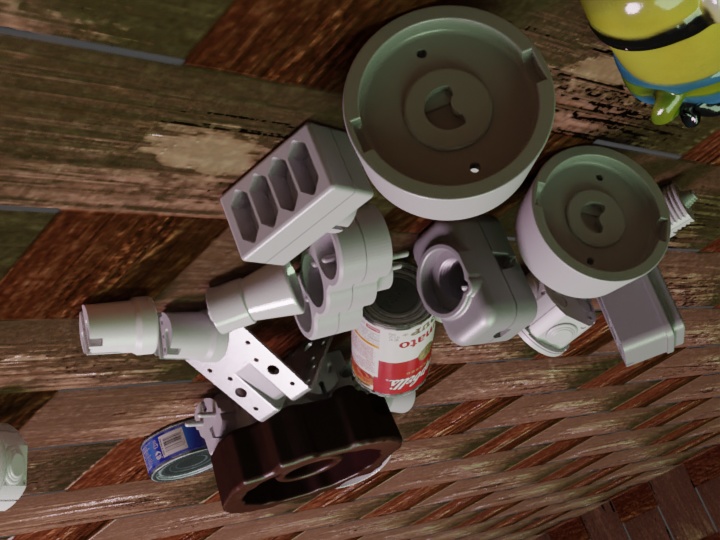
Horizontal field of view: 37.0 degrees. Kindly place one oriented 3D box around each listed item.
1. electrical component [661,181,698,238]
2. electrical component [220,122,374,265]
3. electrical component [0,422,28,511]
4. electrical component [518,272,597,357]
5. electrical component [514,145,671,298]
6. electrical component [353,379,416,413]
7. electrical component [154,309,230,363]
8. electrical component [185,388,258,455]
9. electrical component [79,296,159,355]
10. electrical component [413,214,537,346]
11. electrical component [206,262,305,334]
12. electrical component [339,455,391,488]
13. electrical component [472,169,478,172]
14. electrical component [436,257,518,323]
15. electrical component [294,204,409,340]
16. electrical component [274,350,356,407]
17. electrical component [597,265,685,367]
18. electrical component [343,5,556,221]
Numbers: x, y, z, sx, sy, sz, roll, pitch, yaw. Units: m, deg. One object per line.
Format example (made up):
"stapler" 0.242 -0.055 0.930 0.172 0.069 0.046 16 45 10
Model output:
"electrical component" 0.253 -0.044 0.926 0.081 0.043 0.043 -34 155 26
"electrical component" -0.027 -0.043 0.660 0.083 0.047 0.076 -36 154 31
"electrical component" -0.294 0.148 0.810 0.080 0.080 0.051 -25 164 8
"electrical component" 0.174 0.035 0.989 0.080 0.080 0.051 3 142 -47
"electrical component" 0.167 -0.031 0.798 0.108 0.108 0.060 -14 163 -19
"electrical component" 0.023 0.127 1.105 0.055 0.045 0.045 -1 150 -42
"electrical component" -0.125 0.048 0.791 0.046 0.040 0.040 3 148 -37
"electrical component" -0.124 0.135 0.980 0.066 0.047 0.077 -37 154 32
"electrical component" -0.165 0.039 0.733 0.046 0.040 0.040 -4 152 -26
"electrical component" 0.083 0.007 0.815 0.059 0.095 0.054 -3 152 -39
"electrical component" -0.077 0.020 0.770 0.065 0.044 0.044 -19 159 6
"electrical component" -0.017 0.200 1.210 0.099 0.064 0.099 -19 158 -8
"electrical component" 0.042 -0.068 0.672 0.055 0.048 0.066 -44 151 28
"electrical component" 0.092 0.022 0.880 0.077 0.079 0.044 -35 141 30
"electrical component" 0.000 0.000 0.778 0.074 0.052 0.138 -13 157 -21
"electrical component" -0.040 0.102 0.984 0.066 0.047 0.076 -16 157 -15
"electrical component" 0.250 0.023 0.987 0.057 0.113 0.078 -22 158 8
"electrical component" 0.047 -0.078 0.574 0.108 0.108 0.060 -21 164 -2
